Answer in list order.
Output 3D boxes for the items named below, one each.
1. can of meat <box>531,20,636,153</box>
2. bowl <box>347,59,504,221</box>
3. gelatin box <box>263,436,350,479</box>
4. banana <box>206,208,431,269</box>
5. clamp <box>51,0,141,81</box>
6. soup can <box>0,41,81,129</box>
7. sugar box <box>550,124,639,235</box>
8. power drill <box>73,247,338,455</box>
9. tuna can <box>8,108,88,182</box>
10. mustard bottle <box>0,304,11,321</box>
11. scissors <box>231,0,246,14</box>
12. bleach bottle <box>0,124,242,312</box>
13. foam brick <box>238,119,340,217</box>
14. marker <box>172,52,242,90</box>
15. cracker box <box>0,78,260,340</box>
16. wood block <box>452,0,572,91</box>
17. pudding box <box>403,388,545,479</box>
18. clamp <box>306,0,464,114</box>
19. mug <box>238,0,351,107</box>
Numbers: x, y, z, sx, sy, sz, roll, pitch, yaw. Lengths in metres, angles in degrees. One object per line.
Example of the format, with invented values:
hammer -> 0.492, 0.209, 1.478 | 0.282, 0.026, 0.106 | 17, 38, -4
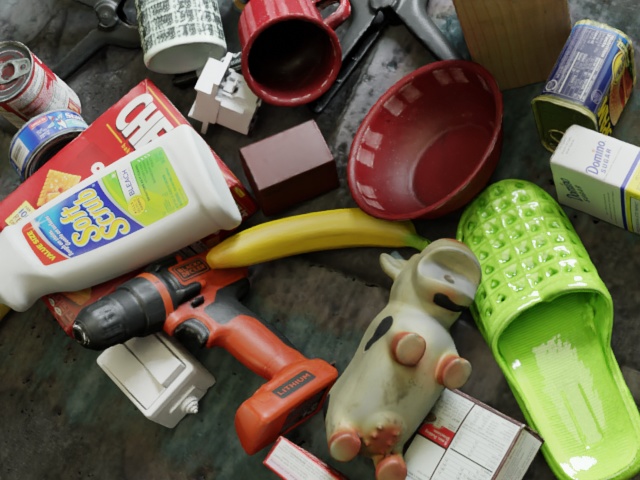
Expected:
can of meat -> 0.227, -0.125, 0.908 | 0.058, 0.102, 0.084 | 22, 76, 26
bowl -> 0.103, -0.077, 0.938 | 0.162, 0.055, 0.162 | -24, 48, 31
gelatin box -> 0.005, 0.201, 0.874 | 0.089, 0.073, 0.030 | 32, 82, 26
banana -> -0.001, -0.004, 0.954 | 0.198, 0.069, 0.037 | -6, 104, 5
clamp -> -0.227, -0.244, 1.113 | 0.171, 0.039, 0.120 | -17, 111, 8
soup can -> -0.297, -0.148, 1.089 | 0.069, 0.102, 0.068 | -6, 69, 16
sugar box -> 0.277, -0.031, 0.860 | 0.176, 0.093, 0.048 | 28, 80, 25
power drill -> -0.092, 0.092, 0.910 | 0.184, 0.057, 0.188 | -27, 62, -41
tuna can -> -0.265, -0.088, 1.065 | 0.086, 0.086, 0.034 | -42, 65, 0
mustard bottle -> -0.369, 0.093, 1.048 | 0.096, 0.058, 0.191 | 24, 79, 21
scissors -> -0.036, -0.307, 1.110 | 0.096, 0.016, 0.201 | 3, 71, 19
bleach bottle -> -0.201, 0.000, 0.946 | 0.251, 0.068, 0.102 | -29, 67, 7
foam brick -> -0.028, -0.067, 0.988 | 0.078, 0.053, 0.051 | -22, 63, -6
marker -> -0.093, -0.177, 1.078 | 0.121, 0.020, 0.020 | -16, 66, 13
cracker box -> -0.192, -0.027, 1.026 | 0.213, 0.072, 0.164 | -41, 64, 0
wood block -> 0.159, -0.218, 0.906 | 0.090, 0.206, 0.091 | -13, 67, 14
pudding box -> 0.111, 0.184, 0.849 | 0.090, 0.039, 0.113 | 24, 80, 48
clamp -> 0.076, -0.220, 1.027 | 0.165, 0.036, 0.210 | 2, 71, 23
mug -> -0.023, -0.191, 0.995 | 0.117, 0.093, 0.081 | -36, 35, 14
